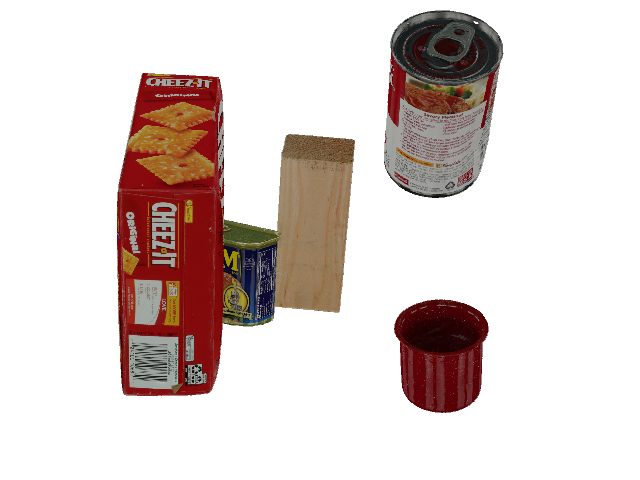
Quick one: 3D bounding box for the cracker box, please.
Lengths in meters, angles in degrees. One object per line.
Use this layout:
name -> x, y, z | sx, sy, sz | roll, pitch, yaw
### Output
cracker box -> -0.107, -0.012, 0.796 | 0.072, 0.164, 0.213 | 1, 28, -5

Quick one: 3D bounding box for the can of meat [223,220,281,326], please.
can of meat -> -0.089, 0.030, 1.009 | 0.102, 0.084, 0.057 | 12, 18, 31

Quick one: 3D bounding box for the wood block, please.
wood block -> -0.009, -0.023, 1.370 | 0.090, 0.206, 0.091 | 5, 25, 1

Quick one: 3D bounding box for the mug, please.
mug -> 0.129, 0.113, 1.085 | 0.093, 0.081, 0.117 | 20, 39, 33

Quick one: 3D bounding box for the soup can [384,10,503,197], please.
soup can -> 0.076, -0.085, 0.680 | 0.068, 0.068, 0.102 | 0, -40, 0
